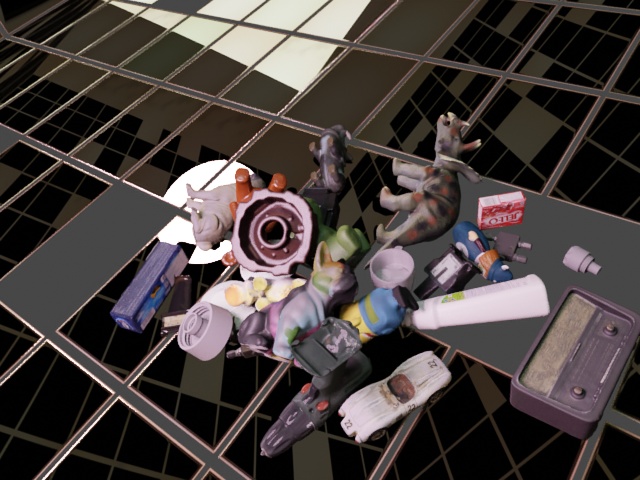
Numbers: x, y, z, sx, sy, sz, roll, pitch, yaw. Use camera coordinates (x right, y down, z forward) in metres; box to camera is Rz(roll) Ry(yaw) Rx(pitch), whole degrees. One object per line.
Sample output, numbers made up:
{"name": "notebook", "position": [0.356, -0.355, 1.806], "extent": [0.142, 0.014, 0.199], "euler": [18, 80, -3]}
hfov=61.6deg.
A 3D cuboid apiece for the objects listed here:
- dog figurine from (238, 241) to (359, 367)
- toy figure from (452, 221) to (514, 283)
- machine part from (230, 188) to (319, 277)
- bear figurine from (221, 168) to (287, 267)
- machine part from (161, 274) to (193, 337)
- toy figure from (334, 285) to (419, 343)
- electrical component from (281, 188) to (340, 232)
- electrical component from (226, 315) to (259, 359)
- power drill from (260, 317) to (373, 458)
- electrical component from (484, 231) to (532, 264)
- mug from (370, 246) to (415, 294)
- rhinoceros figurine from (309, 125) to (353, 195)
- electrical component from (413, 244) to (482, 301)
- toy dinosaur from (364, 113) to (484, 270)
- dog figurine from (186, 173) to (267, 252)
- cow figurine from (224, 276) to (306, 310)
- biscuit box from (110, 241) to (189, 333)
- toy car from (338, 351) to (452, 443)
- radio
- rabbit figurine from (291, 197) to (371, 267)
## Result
{"name": "dog figurine", "position": [-0.032, 0.111, 0.957], "extent": [0.192, 0.108, 0.219], "euler": [7, 65, 41]}
{"name": "toy figure", "position": [0.316, 0.030, 1.045], "extent": [0.058, 0.064, 0.155], "euler": [-46, 49, 22]}
{"name": "machine part", "position": [-0.086, -0.014, 1.042], "extent": [0.180, 0.056, 0.179], "euler": [-1, 87, 17]}
{"name": "bear figurine", "position": [-0.142, -0.039, 1.142], "extent": [0.120, 0.131, 0.196], "euler": [11, 49, -5]}
{"name": "machine part", "position": [-0.293, 0.134, 1.124], "extent": [0.084, 0.039, 0.139], "euler": [-16, 49, 11]}
{"name": "toy figure", "position": [0.086, 0.138, 0.966], "extent": [0.180, 0.082, 0.089], "euler": [-37, 30, 24]}
{"name": "electrical component", "position": [-0.018, -0.060, 1.210], "extent": [0.115, 0.058, 0.134], "euler": [1, 51, 12]}
{"name": "electrical component", "position": [-0.132, 0.181, 1.035], "extent": [0.102, 0.045, 0.078], "euler": [-11, 47, 5]}
{"name": "power drill", "position": [-0.004, 0.232, 0.853], "extent": [0.232, 0.207, 0.086], "euler": [-32, 50, -29]}
{"name": "electrical component", "position": [0.370, 0.015, 1.071], "extent": [0.094, 0.021, 0.063], "euler": [17, 56, 26]}
{"name": "mug", "position": [0.140, 0.072, 1.022], "extent": [0.081, 0.107, 0.109], "euler": [3, 46, 14]}
{"name": "rhinoceros figurine", "position": [0.035, -0.198, 1.287], "extent": [0.073, 0.112, 0.190], "euler": [-20, 55, 35]}
{"name": "electrical component", "position": [0.239, 0.074, 1.029], "extent": [0.119, 0.047, 0.075], "euler": [-50, 48, 10]}
{"name": "toy dinosaur", "position": [0.232, -0.080, 1.133], "extent": [0.192, 0.131, 0.405], "euler": [8, 58, 21]}
{"name": "dog figurine", "position": [-0.204, -0.064, 1.244], "extent": [0.191, 0.121, 0.172], "euler": [-8, 80, -16]}
{"name": "cow figurine", "position": [-0.099, 0.103, 1.064], "extent": [0.167, 0.098, 0.068], "euler": [2, 92, 9]}
{"name": "biscuit box", "position": [-0.364, 0.098, 1.156], "extent": [0.063, 0.059, 0.203], "euler": [11, 53, 21]}
{"name": "toy car", "position": [0.125, 0.260, 0.895], "extent": [0.202, 0.056, 0.074], "euler": [-29, 49, -12]}
{"name": "radio", "position": [0.416, 0.193, 0.869], "extent": [0.131, 0.073, 0.229], "euler": [26, 61, 32]}
{"name": "rabbit figurine", "position": [-0.002, -0.003, 1.107], "extent": [0.159, 0.121, 0.170], "euler": [-45, 75, 21]}
